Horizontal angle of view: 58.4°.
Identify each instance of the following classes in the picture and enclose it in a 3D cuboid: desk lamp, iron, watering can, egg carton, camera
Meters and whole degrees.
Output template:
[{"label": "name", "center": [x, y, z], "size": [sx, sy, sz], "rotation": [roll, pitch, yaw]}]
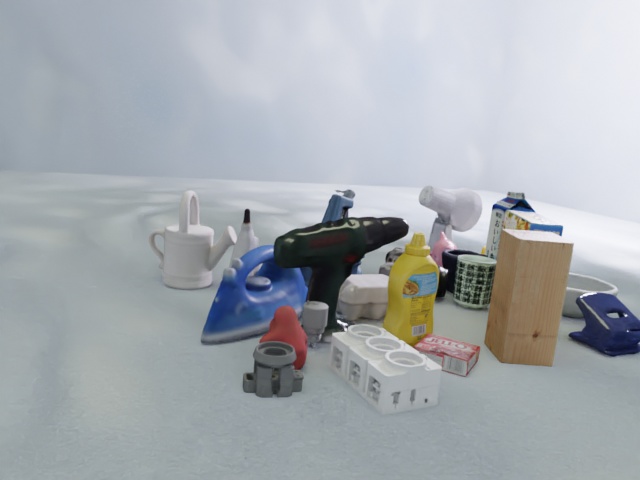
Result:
[{"label": "desk lamp", "center": [0.334, -0.042, 1.573], "size": [0.204, 0.213, 0.117], "rotation": [-2, 14, -31]}, {"label": "iron", "center": [-0.113, 0.076, 0.980], "size": [0.118, 0.141, 0.259], "rotation": [11, 13, 25]}, {"label": "watering can", "center": [-0.260, -0.004, 1.173], "size": [0.173, 0.194, 0.100], "rotation": [1, 12, -18]}, {"label": "egg carton", "center": [0.094, 0.109, 1.095], "size": [0.151, 0.069, 0.107], "rotation": [0, 13, -24]}, {"label": "camera", "center": [0.202, 0.076, 1.223], "size": [0.136, 0.101, 0.143], "rotation": [9, 12, 17]}]

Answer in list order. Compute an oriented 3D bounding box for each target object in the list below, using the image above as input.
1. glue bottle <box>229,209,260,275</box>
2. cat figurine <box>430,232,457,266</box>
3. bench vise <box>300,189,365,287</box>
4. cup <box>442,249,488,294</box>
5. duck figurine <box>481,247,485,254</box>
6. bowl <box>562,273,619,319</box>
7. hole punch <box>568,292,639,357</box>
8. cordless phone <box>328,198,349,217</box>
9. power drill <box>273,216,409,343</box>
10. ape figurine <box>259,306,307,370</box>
[{"label": "glue bottle", "center": [-0.149, 0.023, 1.146], "size": [0.037, 0.173, 0.078], "rotation": [11, 13, 24]}, {"label": "cat figurine", "center": [0.306, 0.037, 1.416], "size": [0.067, 0.118, 0.128], "rotation": [8, 12, 15]}, {"label": "bench vise", "center": [0.021, 0.006, 1.184], "size": [0.121, 0.220, 0.208], "rotation": [11, 13, 27]}, {"label": "cup", "center": [0.328, 0.074, 1.301], "size": [0.118, 0.095, 0.091], "rotation": [0, 13, -24]}, {"label": "duck figurine", "center": [0.421, 0.057, 1.448], "size": [0.104, 0.086, 0.078], "rotation": [14, 15, 36]}, {"label": "bowl", "center": [0.533, 0.122, 1.213], "size": [0.167, 0.075, 0.167], "rotation": [5, 12, -1]}, {"label": "hole punch", "center": [0.524, 0.150, 1.034], "size": [0.109, 0.091, 0.100], "rotation": [-1, 13, -26]}, {"label": "cordless phone", "center": [0.006, -0.016, 1.370], "size": [0.147, 0.185, 0.094], "rotation": [10, 13, 21]}, {"label": "power drill", "center": [0.033, 0.061, 0.955], "size": [0.230, 0.208, 0.075], "rotation": [1, 12, -19]}, {"label": "ape figurine", "center": [-0.050, 0.139, 0.830], "size": [0.078, 0.092, 0.076], "rotation": [0, 13, -23]}]
